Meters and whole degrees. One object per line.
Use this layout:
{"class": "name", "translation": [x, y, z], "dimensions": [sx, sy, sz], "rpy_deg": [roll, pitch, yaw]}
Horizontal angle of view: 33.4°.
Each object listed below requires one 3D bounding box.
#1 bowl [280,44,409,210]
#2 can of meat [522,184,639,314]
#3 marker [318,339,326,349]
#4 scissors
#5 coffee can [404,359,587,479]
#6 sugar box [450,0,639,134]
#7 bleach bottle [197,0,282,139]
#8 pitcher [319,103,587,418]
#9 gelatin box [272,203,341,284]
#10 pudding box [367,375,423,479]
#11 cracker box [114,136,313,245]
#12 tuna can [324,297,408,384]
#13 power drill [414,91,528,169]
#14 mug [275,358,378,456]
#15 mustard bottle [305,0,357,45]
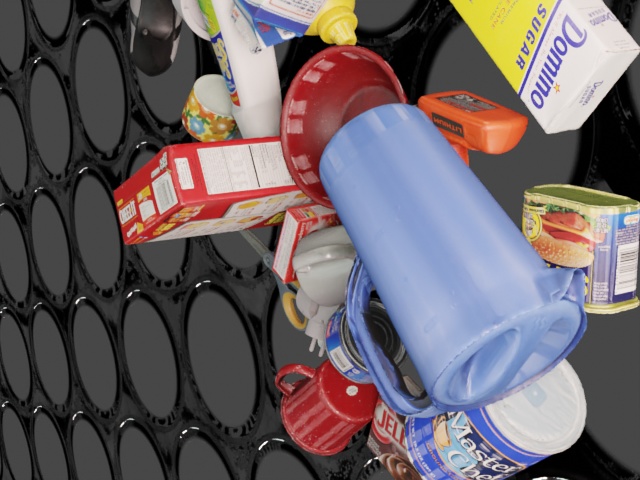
{"class": "bowl", "translation": [0.036, -0.110, 1.057], "dimensions": [0.162, 0.055, 0.162], "rpy_deg": [2, 93, 40]}
{"class": "can of meat", "translation": [0.206, 0.005, 0.852], "dimensions": [0.102, 0.057, 0.084], "rpy_deg": [20, 114, 54]}
{"class": "marker", "translation": [0.038, 0.119, 1.184], "dimensions": [0.121, 0.020, 0.020], "rpy_deg": [5, 104, 57]}
{"class": "scissors", "translation": [-0.055, 0.045, 1.310], "dimensions": [0.202, 0.016, 0.096], "rpy_deg": [27, 121, 52]}
{"class": "coffee can", "translation": [0.151, 0.159, 0.942], "dimensions": [0.141, 0.102, 0.103], "rpy_deg": [-48, 60, 52]}
{"class": "sugar box", "translation": [0.170, -0.181, 0.858], "dimensions": [0.176, 0.048, 0.093], "rpy_deg": [62, 144, 27]}
{"class": "bleach bottle", "translation": [-0.081, -0.197, 1.186], "dimensions": [0.103, 0.068, 0.251], "rpy_deg": [46, 155, 55]}
{"class": "pitcher", "translation": [0.087, 0.013, 0.859], "dimensions": [0.145, 0.149, 0.243], "rpy_deg": [90, 156, -53]}
{"class": "gelatin box", "translation": [-0.008, 0.002, 1.167], "dimensions": [0.030, 0.073, 0.089], "rpy_deg": [48, 137, 38]}
{"class": "pudding box", "translation": [0.098, 0.208, 1.100], "dimensions": [0.114, 0.039, 0.090], "rpy_deg": [43, 134, 43]}
{"class": "cracker box", "translation": [-0.092, -0.058, 1.149], "dimensions": [0.164, 0.213, 0.072], "rpy_deg": [-27, 75, 57]}
{"class": "tuna can", "translation": [0.049, 0.103, 1.100], "dimensions": [0.034, 0.085, 0.086], "rpy_deg": [-38, 68, 53]}
{"class": "power drill", "translation": [0.134, -0.028, 0.951], "dimensions": [0.185, 0.057, 0.188], "rpy_deg": [34, 127, 48]}
{"class": "mug", "translation": [0.006, 0.172, 1.173], "dimensions": [0.117, 0.093, 0.082], "rpy_deg": [34, 137, -7]}
{"class": "mustard bottle", "translation": [-0.013, -0.270, 1.104], "dimensions": [0.192, 0.058, 0.096], "rpy_deg": [60, 139, 26]}
